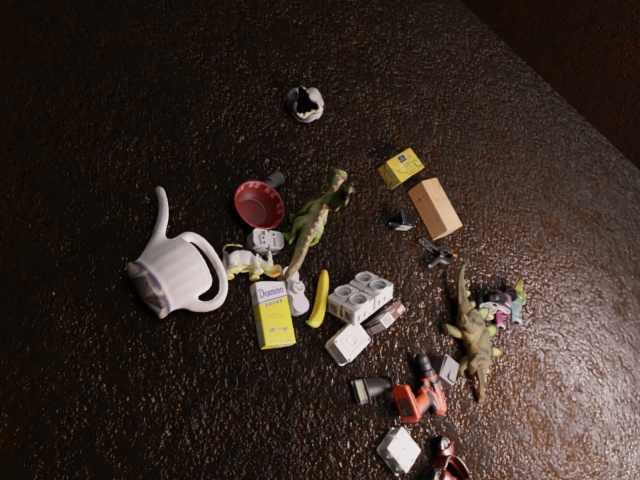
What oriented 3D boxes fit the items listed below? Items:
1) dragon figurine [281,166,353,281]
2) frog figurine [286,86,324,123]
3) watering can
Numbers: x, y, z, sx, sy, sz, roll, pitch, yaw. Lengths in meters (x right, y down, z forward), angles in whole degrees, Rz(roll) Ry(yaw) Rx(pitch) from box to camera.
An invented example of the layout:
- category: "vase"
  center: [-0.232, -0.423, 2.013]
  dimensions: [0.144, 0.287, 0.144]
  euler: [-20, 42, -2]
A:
- category: "dragon figurine"
  center: [0.005, -0.075, 1.499]
  dimensions: [0.121, 0.238, 0.420]
  euler: [32, 38, -16]
- category: "frog figurine"
  center: [-0.052, -0.486, 1.827]
  dimensions: [0.137, 0.121, 0.162]
  euler: [26, 17, -10]
- category: "watering can"
  center: [-0.378, 0.043, 1.278]
  dimensions: [0.228, 0.102, 0.348]
  euler: [-34, 86, -40]
